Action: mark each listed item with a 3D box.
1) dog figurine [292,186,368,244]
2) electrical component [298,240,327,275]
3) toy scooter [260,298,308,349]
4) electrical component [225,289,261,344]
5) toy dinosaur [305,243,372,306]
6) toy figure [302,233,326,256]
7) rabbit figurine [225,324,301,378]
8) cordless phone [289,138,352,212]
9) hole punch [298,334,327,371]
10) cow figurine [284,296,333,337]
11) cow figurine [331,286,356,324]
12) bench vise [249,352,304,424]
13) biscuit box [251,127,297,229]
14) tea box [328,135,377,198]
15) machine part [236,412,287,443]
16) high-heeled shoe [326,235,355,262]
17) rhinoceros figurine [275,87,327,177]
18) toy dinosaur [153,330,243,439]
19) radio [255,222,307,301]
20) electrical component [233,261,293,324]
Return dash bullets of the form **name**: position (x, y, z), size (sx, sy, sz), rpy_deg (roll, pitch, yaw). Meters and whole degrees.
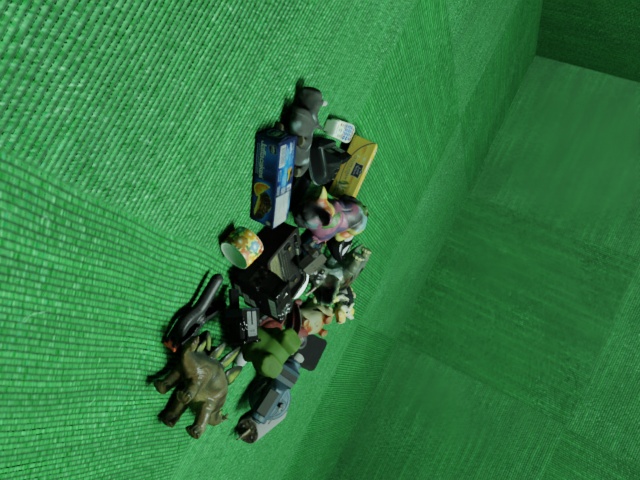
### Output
- **dog figurine**: position (0.030, -0.063, 1.260), size (0.219, 0.192, 0.108), rpy_deg (108, -28, -80)
- **electrical component**: position (-0.018, 0.041, 1.297), size (0.078, 0.045, 0.102), rpy_deg (-42, 157, 5)
- **toy scooter**: position (-0.100, 0.217, 1.403), size (0.184, 0.075, 0.135), rpy_deg (9, 93, -40)
- **electrical component**: position (-0.166, 0.162, 1.150), size (0.074, 0.048, 0.119), rpy_deg (22, 63, -65)
- **toy dinosaur**: position (0.061, 0.096, 1.637), size (0.192, 0.131, 0.404), rpy_deg (-56, 164, 10)
- **toy figure**: position (-0.005, -0.004, 1.452), size (0.064, 0.058, 0.154), rpy_deg (-34, -175, 42)
- **rabbit figurine**: position (-0.151, 0.221, 1.252), size (0.121, 0.170, 0.159), rpy_deg (-48, -167, -24)
- **cordless phone**: position (-0.017, -0.145, 1.263), size (0.184, 0.089, 0.146), rpy_deg (-56, 175, 21)
- **hole punch**: position (-0.059, 0.330, 1.665), size (0.115, 0.092, 0.142), rpy_deg (32, 85, -39)
- **cow figurine**: position (-0.032, 0.228, 1.576), size (0.195, 0.127, 0.085), rpy_deg (-2, 116, -50)
- **cow figurine**: position (0.074, 0.200, 1.688), size (0.167, 0.098, 0.068), rpy_deg (-112, -157, -55)
- **bench vise**: position (-0.128, 0.422, 1.553), size (0.240, 0.129, 0.223), rpy_deg (115, -2, -71)
- **biscuit box**: position (-0.097, -0.125, 1.100), size (0.059, 0.063, 0.202), rpy_deg (-38, 146, -47)
- **tea box**: position (0.088, -0.183, 1.424), size (0.169, 0.068, 0.098), rpy_deg (-64, 173, 1)
- **machine part**: position (-0.172, 0.539, 1.616), size (0.243, 0.079, 0.079), rpy_deg (-13, 125, -62)
- **high-heeled shoe**: position (0.080, -0.019, 1.475), size (0.248, 0.086, 0.145), rpy_deg (-4, 85, -65)
- **rhinoceros figurine**: position (-0.037, -0.221, 1.120), size (0.112, 0.073, 0.190), rpy_deg (-31, 140, -53)
- **toy dinosaur**: position (-0.251, 0.329, 1.182), size (0.198, 0.105, 0.470), rpy_deg (-51, 161, -39)
- **radio**: position (-0.099, 0.064, 1.279), size (0.131, 0.073, 0.229), rpy_deg (-52, 155, -30)
- **electrical component**: position (-0.128, 0.110, 1.181), size (0.058, 0.134, 0.114), rpy_deg (-50, 157, -31)
